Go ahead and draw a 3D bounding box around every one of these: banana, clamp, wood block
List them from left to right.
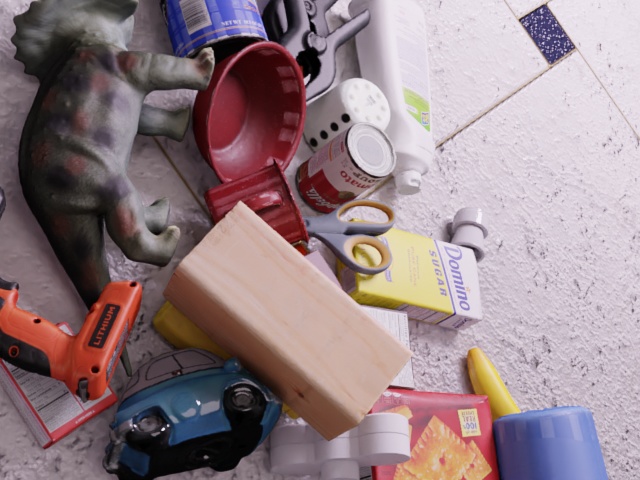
[{"bbox_3d":[-0.032,0.075,0.965,0.206,0.091,0.090,42,64,0],"label":"wood block"},{"bbox_3d":[-0.018,-0.275,1.280,0.164,0.036,0.210,12,65,-34],"label":"clamp"},{"bbox_3d":[-0.002,-0.222,1.220,0.120,0.039,0.171,15,73,-19],"label":"clamp"},{"bbox_3d":[0.228,0.212,1.223,0.197,0.037,0.069,48,29,-9],"label":"banana"}]

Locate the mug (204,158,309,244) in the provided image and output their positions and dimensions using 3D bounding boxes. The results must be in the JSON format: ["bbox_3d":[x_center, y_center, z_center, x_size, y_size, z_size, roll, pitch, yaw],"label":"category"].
[{"bbox_3d":[-0.065,-0.026,1.058,0.081,0.117,0.093,-22,87,-5],"label":"mug"}]

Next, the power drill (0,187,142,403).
[{"bbox_3d":[-0.251,0.046,0.905,0.187,0.057,0.184,17,62,1],"label":"power drill"}]

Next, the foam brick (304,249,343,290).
[{"bbox_3d":[-0.025,0.053,1.088,0.052,0.078,0.051,-29,85,-41],"label":"foam brick"}]

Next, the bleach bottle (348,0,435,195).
[{"bbox_3d":[0.091,-0.176,1.290,0.102,0.068,0.251,18,60,-43],"label":"bleach bottle"}]

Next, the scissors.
[{"bbox_3d":[-0.007,0.001,1.130,0.201,0.016,0.096,-10,67,-20],"label":"scissors"}]

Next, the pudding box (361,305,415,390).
[{"bbox_3d":[0.045,0.116,1.135,0.113,0.039,0.090,13,61,-33],"label":"pudding box"}]

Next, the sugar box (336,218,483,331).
[{"bbox_3d":[0.102,0.040,1.206,0.176,0.048,0.093,12,60,-29],"label":"sugar box"}]

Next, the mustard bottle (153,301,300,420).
[{"bbox_3d":[-0.065,0.111,1.043,0.191,0.058,0.096,45,58,-9],"label":"mustard bottle"}]

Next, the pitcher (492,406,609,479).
[{"bbox_3d":[0.257,0.302,1.123,0.145,0.149,0.243,-5,76,-9],"label":"pitcher"}]

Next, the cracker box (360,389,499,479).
[{"bbox_3d":[0.106,0.262,1.084,0.163,0.072,0.213,10,64,-32],"label":"cracker box"}]

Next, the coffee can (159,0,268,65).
[{"bbox_3d":[-0.122,-0.257,1.153,0.102,0.103,0.140,-8,73,-38],"label":"coffee can"}]

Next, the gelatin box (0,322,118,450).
[{"bbox_3d":[-0.233,0.126,0.935,0.073,0.030,0.089,-32,85,-41],"label":"gelatin box"}]

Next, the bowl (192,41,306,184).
[{"bbox_3d":[-0.084,-0.132,1.121,0.161,0.055,0.162,-28,126,-47],"label":"bowl"}]

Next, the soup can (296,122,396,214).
[{"bbox_3d":[0.028,-0.079,1.175,0.068,0.102,0.068,16,60,-30],"label":"soup can"}]
